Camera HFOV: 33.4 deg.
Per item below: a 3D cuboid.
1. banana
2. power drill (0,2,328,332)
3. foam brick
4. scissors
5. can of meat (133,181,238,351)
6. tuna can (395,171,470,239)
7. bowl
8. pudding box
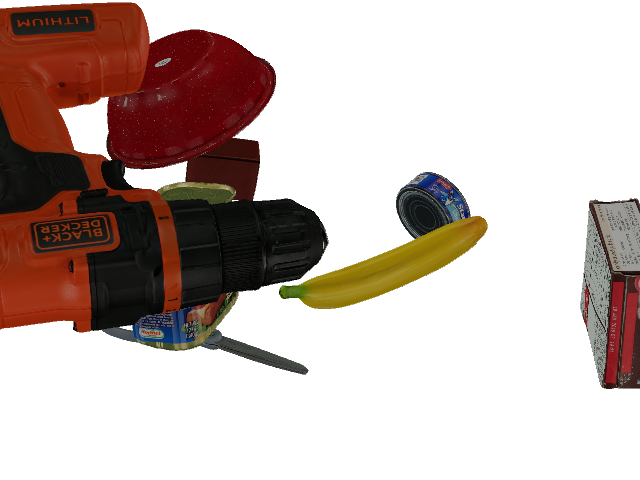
[{"bbox_3d":[0.063,0.027,0.983,0.198,0.037,0.069,-22,-8,9],"label":"banana"},{"bbox_3d":[-0.105,-0.041,0.525,0.184,0.188,0.057,-7,-42,-18],"label":"power drill"},{"bbox_3d":[-0.107,-0.080,1.167,0.078,0.051,0.053,6,29,-6],"label":"foam brick"},{"bbox_3d":[-0.104,0.079,0.985,0.202,0.016,0.096,9,29,4],"label":"scissors"},{"bbox_3d":[-0.094,0.016,0.730,0.057,0.084,0.102,4,23,16],"label":"can of meat"},{"bbox_3d":[0.128,-0.034,1.227,0.033,0.086,0.086,-37,21,-31],"label":"tuna can"},{"bbox_3d":[-0.122,-0.132,0.910,0.162,0.055,0.162,-17,37,13],"label":"bowl"},{"bbox_3d":[0.204,0.034,0.726,0.039,0.090,0.113,0,27,4],"label":"pudding box"}]
